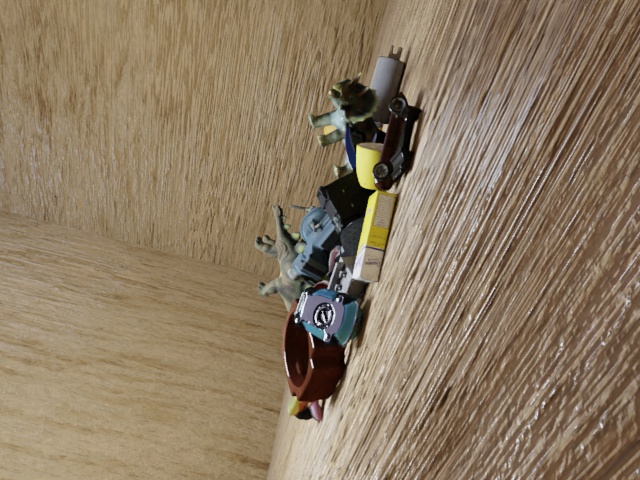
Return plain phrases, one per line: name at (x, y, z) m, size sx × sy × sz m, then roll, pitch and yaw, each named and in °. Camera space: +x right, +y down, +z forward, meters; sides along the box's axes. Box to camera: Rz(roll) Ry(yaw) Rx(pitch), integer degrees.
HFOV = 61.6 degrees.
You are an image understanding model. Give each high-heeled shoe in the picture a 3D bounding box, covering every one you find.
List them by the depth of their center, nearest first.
high-heeled shoe at (0.099, 0.007, 1.250) m, size 0.145 × 0.086 × 0.248 m, roll -32°, pitch -14°, yaw -48°

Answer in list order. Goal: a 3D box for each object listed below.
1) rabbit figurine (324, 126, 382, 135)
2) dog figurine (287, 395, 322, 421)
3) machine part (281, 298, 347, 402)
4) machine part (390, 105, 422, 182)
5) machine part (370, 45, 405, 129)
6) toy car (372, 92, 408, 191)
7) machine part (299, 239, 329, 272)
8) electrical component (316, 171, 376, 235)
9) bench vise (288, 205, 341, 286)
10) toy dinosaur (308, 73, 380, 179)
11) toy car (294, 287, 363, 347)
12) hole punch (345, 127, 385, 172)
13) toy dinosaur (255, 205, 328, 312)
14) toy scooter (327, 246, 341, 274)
rabbit figurine at (0.097, -0.327, 1.655) m, size 0.162 × 0.173 × 0.122 m, roll 98°, pitch -171°, yaw -73°
dog figurine at (-0.025, 0.347, 1.370) m, size 0.219 × 0.108 × 0.191 m, roll -86°, pitch 12°, yaw -52°
machine part at (-0.017, 0.249, 1.233) m, size 0.201 × 0.087 × 0.201 m, roll -109°, pitch 28°, yaw -43°
machine part at (0.160, -0.183, 1.015) m, size 0.084 × 0.039 × 0.139 m, roll 89°, pitch -167°, yaw -80°
machine part at (0.173, -0.405, 1.464) m, size 0.079 × 0.079 × 0.243 m, roll -87°, pitch 13°, yaw -77°
toy car at (0.152, -0.198, 1.093) m, size 0.089 × 0.053 × 0.202 m, roll 24°, pitch -98°, yaw -72°
machine part at (0.000, 0.066, 1.596) m, size 0.056 × 0.179 × 0.179 m, roll -65°, pitch -8°, yaw -59°
electrical component at (0.074, -0.091, 1.240) m, size 0.115 × 0.134 × 0.058 m, roll 59°, pitch 160°, yaw 14°
bench vise at (-0.012, -0.008, 1.402) m, size 0.223 × 0.129 × 0.241 m, roll -62°, pitch 24°, yaw 24°
toy dinosaur at (0.101, -0.266, 1.432) m, size 0.404 × 0.192 × 0.131 m, roll 58°, pitch -168°, yaw -40°
toy car at (0.029, 0.161, 1.113) m, size 0.102 × 0.162 × 0.109 m, roll 27°, pitch -102°, yaw -47°
hole punch at (0.108, -0.213, 1.302) m, size 0.142 × 0.092 × 0.115 m, roll -5°, pitch -68°, yaw -68°
toy dinosaur at (-0.074, 0.124, 1.541) m, size 0.105 × 0.199 × 0.470 m, roll -43°, pitch -51°, yaw -63°
toy scooter at (0.058, 0.060, 1.474) m, size 0.135 × 0.075 × 0.184 m, roll 103°, pitch 176°, yaw -73°
